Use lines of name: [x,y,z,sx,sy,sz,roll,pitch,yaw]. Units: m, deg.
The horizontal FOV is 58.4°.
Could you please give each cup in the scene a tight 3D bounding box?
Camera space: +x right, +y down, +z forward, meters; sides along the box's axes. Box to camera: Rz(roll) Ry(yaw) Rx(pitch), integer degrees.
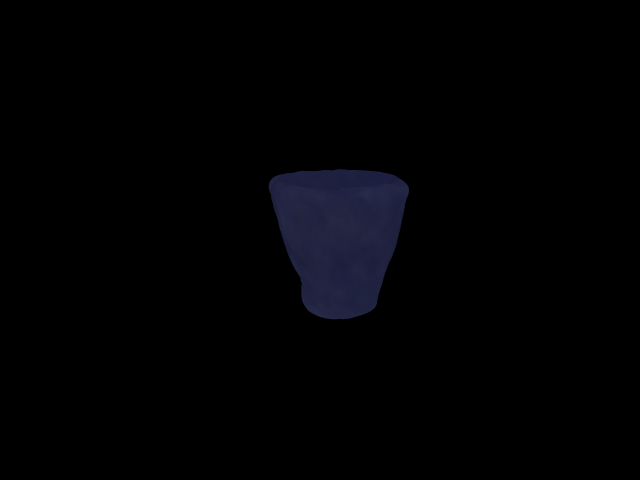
cup: [0.004,0.001,0.400,0.092,0.095,0.117,-14,20,-41]
